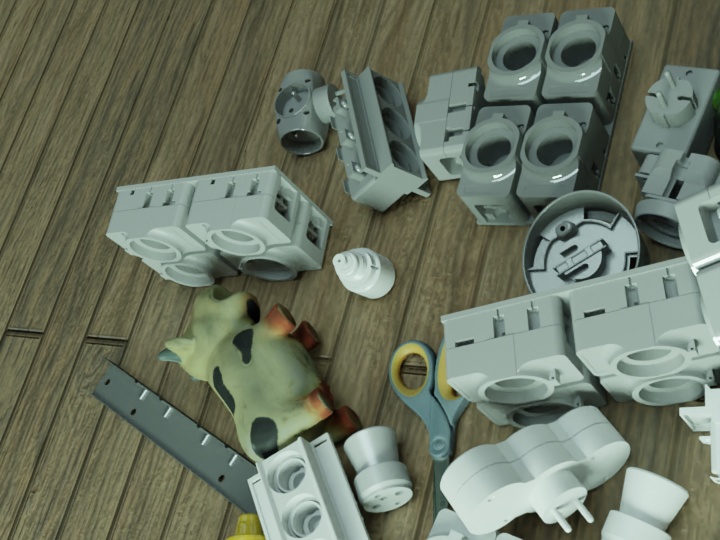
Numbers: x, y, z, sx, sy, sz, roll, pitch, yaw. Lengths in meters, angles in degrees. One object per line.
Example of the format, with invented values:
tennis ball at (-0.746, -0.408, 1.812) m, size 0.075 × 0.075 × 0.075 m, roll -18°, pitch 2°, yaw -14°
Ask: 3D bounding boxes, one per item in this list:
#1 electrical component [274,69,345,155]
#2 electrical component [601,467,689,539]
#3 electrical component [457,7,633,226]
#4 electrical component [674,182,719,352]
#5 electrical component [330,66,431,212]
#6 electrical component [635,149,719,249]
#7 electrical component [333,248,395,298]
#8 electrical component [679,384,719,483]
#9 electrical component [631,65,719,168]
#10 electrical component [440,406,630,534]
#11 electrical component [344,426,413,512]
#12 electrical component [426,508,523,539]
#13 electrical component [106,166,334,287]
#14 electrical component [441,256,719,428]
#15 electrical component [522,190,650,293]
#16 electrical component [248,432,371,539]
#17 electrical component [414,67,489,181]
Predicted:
electrical component at (-0.042, -0.164, 1.080) m, size 0.079 × 0.044 × 0.077 m, roll -14°, pitch 57°, yaw 24°
electrical component at (0.196, 0.170, 0.742) m, size 0.045 × 0.045 × 0.055 m, roll 17°, pitch 74°, yaw 37°
electrical component at (0.159, -0.134, 0.928) m, size 0.105 × 0.060 × 0.186 m, roll 3°, pitch 66°, yaw 33°
electrical component at (0.258, 0.023, 0.685) m, size 0.062 × 0.089 × 0.150 m, roll -27°, pitch 61°, yaw 33°
electrical component at (0.015, -0.120, 1.006) m, size 0.063 × 0.079 × 0.121 m, roll -40°, pitch 47°, yaw 35°
electrical component at (0.248, -0.053, 0.830) m, size 0.078 × 0.058 × 0.057 m, roll 18°, pitch 72°, yaw 37°
electrical component at (0.000, 0.000, 0.943) m, size 0.040 × 0.078 × 0.040 m, roll -7°, pitch 75°, yaw 26°
electrical component at (0.264, 0.113, 0.735) m, size 0.081 × 0.042 × 0.063 m, roll -7°, pitch 62°, yaw 29°
electrical component at (0.251, -0.128, 0.858) m, size 0.047 × 0.076 × 0.083 m, roll 15°, pitch 73°, yaw 37°
electrical component at (0.133, 0.151, 0.753) m, size 0.138 × 0.052 × 0.073 m, roll -16°, pitch 46°, yaw -23°
electrical component at (0.015, 0.159, 0.860) m, size 0.045 × 0.045 × 0.055 m, roll -29°, pitch 53°, yaw 14°
electrical component at (0.109, 0.237, 0.747) m, size 0.150 × 0.062 × 0.089 m, roll 15°, pitch 72°, yaw 37°
electrical component at (-0.136, -0.036, 1.025) m, size 0.186 × 0.105 × 0.060 m, roll -4°, pitch 62°, yaw 30°
electrical component at (0.167, 0.061, 0.783) m, size 0.186 × 0.105 × 0.060 m, roll -15°, pitch 57°, yaw 24°
electrical component at (0.176, -0.007, 0.839) m, size 0.099 × 0.064 × 0.099 m, roll -8°, pitch 72°, yaw 27°
electrical component at (-0.033, 0.202, 0.851) m, size 0.079 × 0.063 × 0.121 m, roll -32°, pitch 51°, yaw 9°
electrical component at (0.086, -0.132, 0.979) m, size 0.056 × 0.050 × 0.089 m, roll -6°, pitch 61°, yaw 29°
